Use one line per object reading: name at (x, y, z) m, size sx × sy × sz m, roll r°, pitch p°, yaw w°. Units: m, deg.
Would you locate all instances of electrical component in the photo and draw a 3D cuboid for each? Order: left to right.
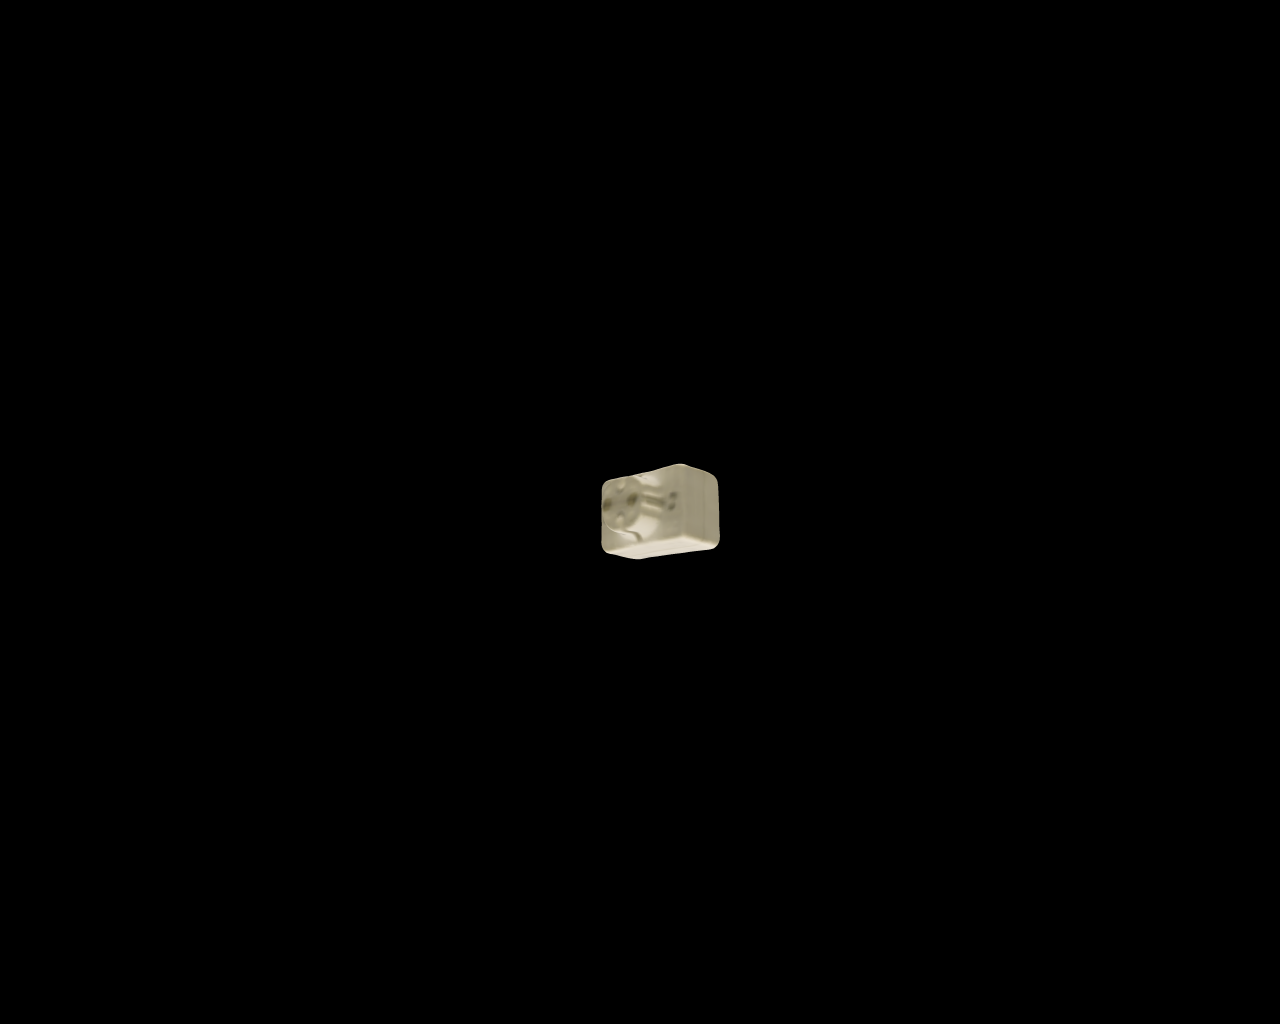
electrical component at (0.001, -0.003, 0.650) m, size 0.065 × 0.047 × 0.077 m, roll -11°, pitch -17°, yaw 37°
